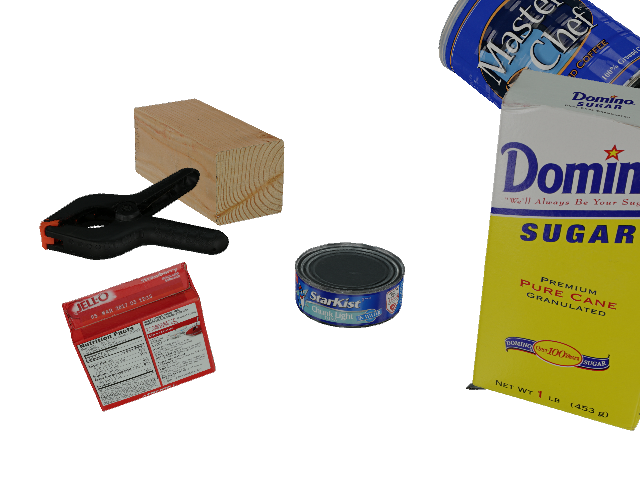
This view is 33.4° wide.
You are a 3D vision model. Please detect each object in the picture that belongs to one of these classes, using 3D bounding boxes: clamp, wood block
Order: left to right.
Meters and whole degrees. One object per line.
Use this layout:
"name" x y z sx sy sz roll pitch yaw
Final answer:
"clamp" -0.179 -0.025 1.016 0.171 0.039 0.120 -2 35 -12
"wood block" -0.137 -0.098 1.277 0.090 0.090 0.206 -13 27 -33

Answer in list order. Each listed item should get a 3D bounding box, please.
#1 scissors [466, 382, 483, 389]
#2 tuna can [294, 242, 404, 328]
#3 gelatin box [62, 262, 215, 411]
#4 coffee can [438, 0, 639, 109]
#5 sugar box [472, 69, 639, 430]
"scissors" 0.207 0.096 0.876 0.201 0.016 0.096 4 30 -9
"tuna can" 0.022 0.035 0.836 0.086 0.034 0.086 1 25 -1
"gelatin box" -0.104 0.057 0.619 0.073 0.030 0.089 -19 -34 -11
"coffee can" 0.172 -0.131 0.788 0.140 0.103 0.102 44 21 24
"sugar box" 0.132 0.008 0.544 0.093 0.176 0.048 13 37 21
